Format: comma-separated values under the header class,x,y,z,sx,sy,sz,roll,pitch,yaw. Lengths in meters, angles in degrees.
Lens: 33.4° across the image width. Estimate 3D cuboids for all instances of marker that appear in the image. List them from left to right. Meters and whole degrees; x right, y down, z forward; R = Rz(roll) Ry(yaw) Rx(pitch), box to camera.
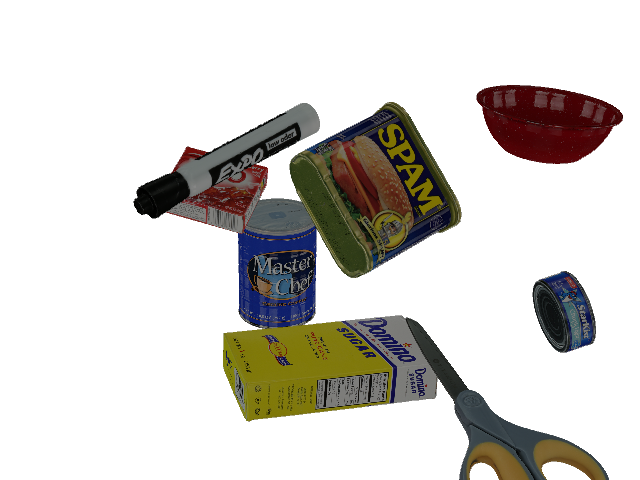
class,x,y,z,sx,sy,sz,roll,pitch,yaw
marker,-0.050,-0.044,0.583,0.120,0.020,0.020,-31,17,-31

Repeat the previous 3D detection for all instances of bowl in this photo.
class,x,y,z,sx,sy,sz,roll,pitch,yaw
bowl,0.250,-0.126,1.191,0.162,0.055,0.162,5,24,-2

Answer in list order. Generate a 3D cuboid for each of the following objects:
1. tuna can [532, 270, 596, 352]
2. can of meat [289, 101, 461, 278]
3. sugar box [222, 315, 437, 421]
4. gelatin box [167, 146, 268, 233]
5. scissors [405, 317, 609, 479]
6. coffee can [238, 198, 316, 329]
class,x,y,z,sx,sy,sz,roll,pitch,yaw
tuna can,0.266,0.079,1.169,0.033,0.086,0.086,-17,3,-9
can of meat,0.037,-0.035,0.762,0.083,0.102,0.058,-29,-1,-23
sugar box,0.008,0.111,0.956,0.176,0.048,0.093,-7,27,-15
gelatin box,-0.105,-0.051,1.055,0.089,0.073,0.030,16,-42,8
scissors,0.114,0.109,0.664,0.096,0.016,0.202,0,33,-5
coffee can,-0.056,0.029,1.377,0.103,0.140,0.103,1,25,-1
